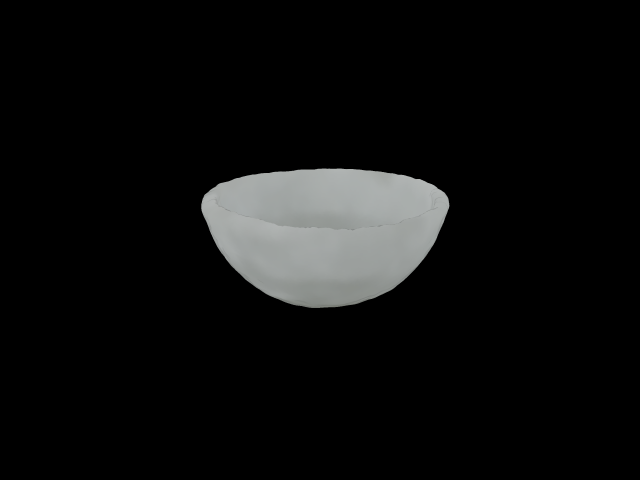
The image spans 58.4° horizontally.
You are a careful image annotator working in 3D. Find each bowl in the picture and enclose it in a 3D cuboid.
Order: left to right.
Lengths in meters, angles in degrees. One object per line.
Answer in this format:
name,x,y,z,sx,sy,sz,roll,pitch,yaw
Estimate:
bowl,0.004,0.001,0.400,0.167,0.075,0.167,0,19,0
